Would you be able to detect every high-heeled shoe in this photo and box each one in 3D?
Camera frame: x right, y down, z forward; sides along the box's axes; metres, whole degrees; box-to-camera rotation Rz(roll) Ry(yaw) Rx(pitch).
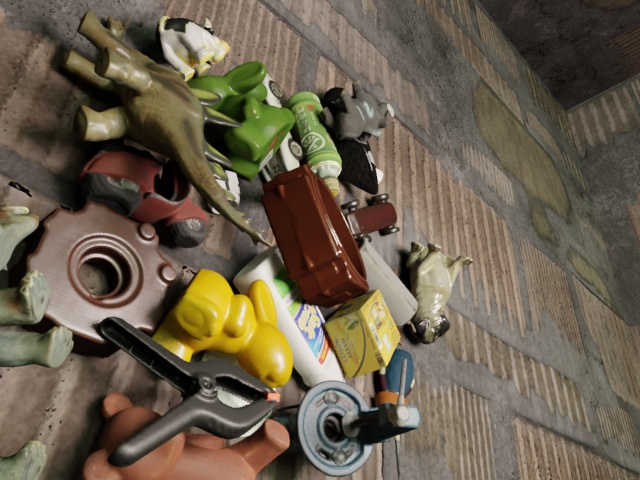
[{"bbox_3d":[0.073,-0.209,1.127,0.145,0.086,0.248,-26,87,-56],"label":"high-heeled shoe"}]

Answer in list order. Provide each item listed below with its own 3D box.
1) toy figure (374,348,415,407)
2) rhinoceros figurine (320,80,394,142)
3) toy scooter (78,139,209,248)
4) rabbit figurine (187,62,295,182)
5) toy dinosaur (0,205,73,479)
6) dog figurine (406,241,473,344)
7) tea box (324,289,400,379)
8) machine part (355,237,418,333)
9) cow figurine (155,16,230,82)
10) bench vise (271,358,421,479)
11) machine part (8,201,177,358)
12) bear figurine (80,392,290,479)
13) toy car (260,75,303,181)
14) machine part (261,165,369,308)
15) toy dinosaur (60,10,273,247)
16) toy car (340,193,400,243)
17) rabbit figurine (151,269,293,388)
[{"bbox_3d":[0.127,0.262,0.922,0.057,0.064,0.154,80,23,-47],"label":"toy figure"},{"bbox_3d":[0.080,-0.240,1.025,0.112,0.073,0.190,51,34,1],"label":"rhinoceros figurine"},{"bbox_3d":[-0.222,-0.076,0.707,0.183,0.075,0.135,29,48,-40],"label":"toy scooter"},{"bbox_3d":[-0.133,-0.205,0.837,0.170,0.121,0.159,36,74,1],"label":"rabbit figurine"},{"bbox_3d":[-0.323,0.132,0.425,0.192,0.131,0.405,7,69,1],"label":"toy dinosaur"},{"bbox_3d":[0.216,0.110,1.112,0.121,0.172,0.190,20,87,0],"label":"dog figurine"},{"bbox_3d":[0.073,0.148,0.876,0.098,0.068,0.169,66,15,3],"label":"tea box"},{"bbox_3d":[0.103,0.079,0.990,0.243,0.079,0.079,48,39,-17],"label":"machine part"},{"bbox_3d":[-0.205,-0.316,0.864,0.098,0.068,0.167,49,20,-13],"label":"cow figurine"},{"bbox_3d":[0.058,0.249,0.716,0.223,0.240,0.129,17,58,-24],"label":"bench vise"},{"bbox_3d":[-0.253,0.043,0.612,0.179,0.056,0.179,26,51,-37],"label":"machine part"},{"bbox_3d":[-0.139,0.231,0.577,0.195,0.132,0.120,48,20,-27],"label":"bear figurine"},{"bbox_3d":[-0.088,-0.192,0.933,0.056,0.073,0.201,-4,71,-51],"label":"toy car"},{"bbox_3d":[-0.002,-0.003,0.839,0.201,0.087,0.201,67,11,18],"label":"machine part"},{"bbox_3d":[-0.199,-0.161,0.680,0.198,0.105,0.472,12,37,-43],"label":"toy dinosaur"},{"bbox_3d":[0.099,-0.041,1.077,0.202,0.053,0.089,-19,93,-56],"label":"toy car"},{"bbox_3d":[-0.110,0.121,0.684,0.173,0.122,0.162,34,19,-5],"label":"rabbit figurine"}]
